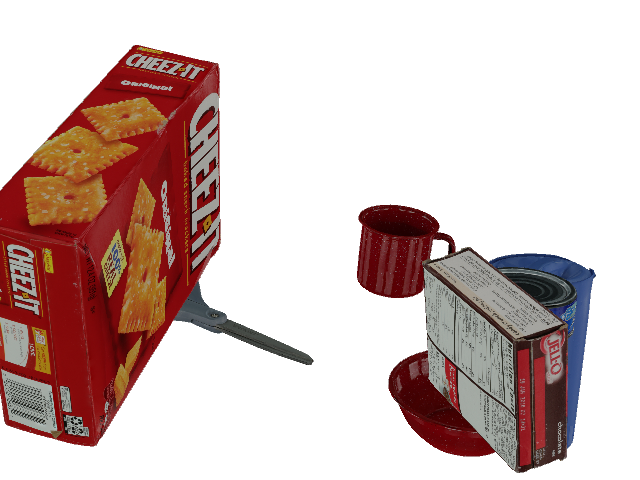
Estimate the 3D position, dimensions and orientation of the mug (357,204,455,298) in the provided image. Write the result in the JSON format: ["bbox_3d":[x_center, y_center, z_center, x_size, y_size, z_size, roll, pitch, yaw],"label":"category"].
[{"bbox_3d":[0.098,0.014,1.234,0.117,0.081,0.093,3,25,-6],"label":"mug"}]

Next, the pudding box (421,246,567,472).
[{"bbox_3d":[0.101,0.067,0.627,0.039,0.090,0.114,-15,27,-19],"label":"pudding box"}]

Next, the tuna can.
[{"bbox_3d":[0.161,0.051,0.854,0.086,0.034,0.086,2,20,-1],"label":"tuna can"}]

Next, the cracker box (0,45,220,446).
[{"bbox_3d":[-0.129,-0.002,0.682,0.072,0.164,0.213,14,39,11],"label":"cracker box"}]

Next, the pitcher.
[{"bbox_3d":[0.263,0.146,1.354,0.149,0.243,0.144,5,16,18],"label":"pitcher"}]

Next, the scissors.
[{"bbox_3d":[-0.089,0.058,0.900,0.202,0.016,0.096,13,26,13],"label":"scissors"}]

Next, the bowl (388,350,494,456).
[{"bbox_3d":[0.148,0.172,1.090,0.162,0.055,0.162,2,24,-1],"label":"bowl"}]
